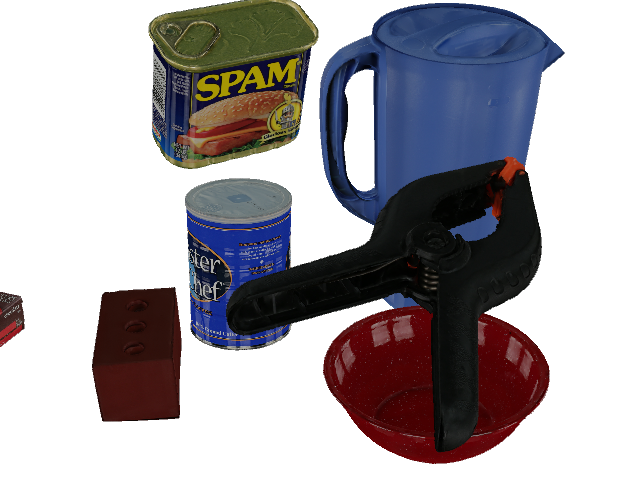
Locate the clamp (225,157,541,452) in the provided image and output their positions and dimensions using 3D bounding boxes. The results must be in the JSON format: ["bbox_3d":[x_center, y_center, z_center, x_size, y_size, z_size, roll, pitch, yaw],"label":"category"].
[{"bbox_3d":[0.056,0.021,0.484,0.120,0.039,0.171,39,56,24],"label":"clamp"}]

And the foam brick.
[{"bbox_3d":[-0.122,0.076,0.718,0.053,0.051,0.078,-4,35,-4],"label":"foam brick"}]

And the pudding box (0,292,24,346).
[{"bbox_3d":[-0.331,0.073,0.932,0.114,0.039,0.090,8,25,19],"label":"pudding box"}]

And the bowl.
[{"bbox_3d":[0.083,0.112,0.777,0.162,0.055,0.162,-1,29,0],"label":"bowl"}]

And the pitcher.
[{"bbox_3d":[0.092,-0.058,0.857,0.149,0.243,0.144,19,35,27],"label":"pitcher"}]

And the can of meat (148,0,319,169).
[{"bbox_3d":[-0.057,-0.099,0.679,0.102,0.084,0.057,-16,50,-24],"label":"can of meat"}]

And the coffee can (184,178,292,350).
[{"bbox_3d":[-0.079,0.022,1.047,0.103,0.140,0.103,1,24,0],"label":"coffee can"}]
